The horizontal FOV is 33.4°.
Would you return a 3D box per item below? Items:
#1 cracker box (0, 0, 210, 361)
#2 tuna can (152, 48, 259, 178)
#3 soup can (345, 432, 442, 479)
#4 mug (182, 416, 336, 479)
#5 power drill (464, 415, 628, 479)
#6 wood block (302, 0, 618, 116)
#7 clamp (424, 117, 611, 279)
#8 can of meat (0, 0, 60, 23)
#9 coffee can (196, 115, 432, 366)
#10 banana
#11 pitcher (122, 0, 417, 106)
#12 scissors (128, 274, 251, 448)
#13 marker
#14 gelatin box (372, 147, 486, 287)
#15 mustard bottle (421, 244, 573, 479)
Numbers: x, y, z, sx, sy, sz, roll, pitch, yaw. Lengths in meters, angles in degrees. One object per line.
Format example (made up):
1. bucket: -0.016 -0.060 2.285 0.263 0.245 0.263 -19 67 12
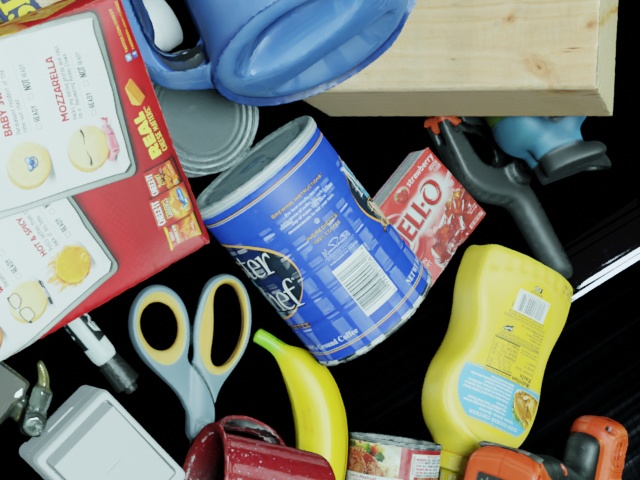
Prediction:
1. cracker box: -0.187 -0.027 0.600 0.213 0.072 0.164 -31 115 -29
2. tuna can: -0.088 -0.086 0.734 0.086 0.034 0.086 2 86 -27
3. soup can: 0.049 0.194 0.767 0.068 0.069 0.102 11 83 -26
4. mug: -0.043 0.163 0.694 0.081 0.117 0.093 16 123 -22
5. power drill: 0.166 0.222 0.798 0.187 0.057 0.184 13 86 -53
6. wood block: 0.091 -0.136 0.727 0.090 0.206 0.090 17 77 -68
7. clamp: 0.162 -0.061 0.857 0.171 0.039 0.120 41 60 -17
8. can of meat: -0.190 -0.167 0.675 0.083 0.058 0.102 -38 104 -26
9. coffee can: -0.005 0.001 0.731 0.102 0.103 0.140 -45 106 -22
10. banana: -0.015 0.163 0.757 0.069 0.037 0.198 1 83 3
11. pitcher: -0.058 -0.212 0.672 0.148 0.145 0.243 -5 63 -47
12. scissors: -0.098 0.117 0.727 0.096 0.016 0.202 17 80 -23
13. marker: -0.159 0.053 0.698 0.020 0.020 0.121 -42 105 -23
14. gelatin box: 0.074 -0.014 0.813 0.073 0.030 0.089 46 69 -17
15. mustard bottle: 0.127 0.106 0.817 0.096 0.058 0.191 27 75 -29
